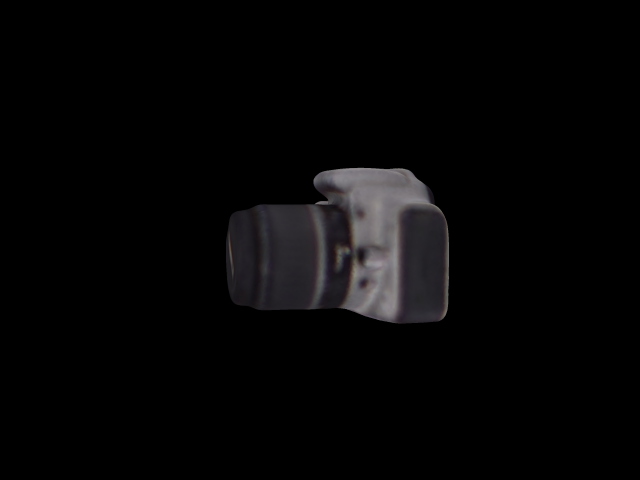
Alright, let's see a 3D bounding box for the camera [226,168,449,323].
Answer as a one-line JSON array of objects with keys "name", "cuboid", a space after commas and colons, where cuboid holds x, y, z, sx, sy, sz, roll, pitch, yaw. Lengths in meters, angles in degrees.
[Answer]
[{"name": "camera", "cuboid": [0.004, 0.001, 0.400, 0.137, 0.101, 0.143, 0, 0, -17]}]
